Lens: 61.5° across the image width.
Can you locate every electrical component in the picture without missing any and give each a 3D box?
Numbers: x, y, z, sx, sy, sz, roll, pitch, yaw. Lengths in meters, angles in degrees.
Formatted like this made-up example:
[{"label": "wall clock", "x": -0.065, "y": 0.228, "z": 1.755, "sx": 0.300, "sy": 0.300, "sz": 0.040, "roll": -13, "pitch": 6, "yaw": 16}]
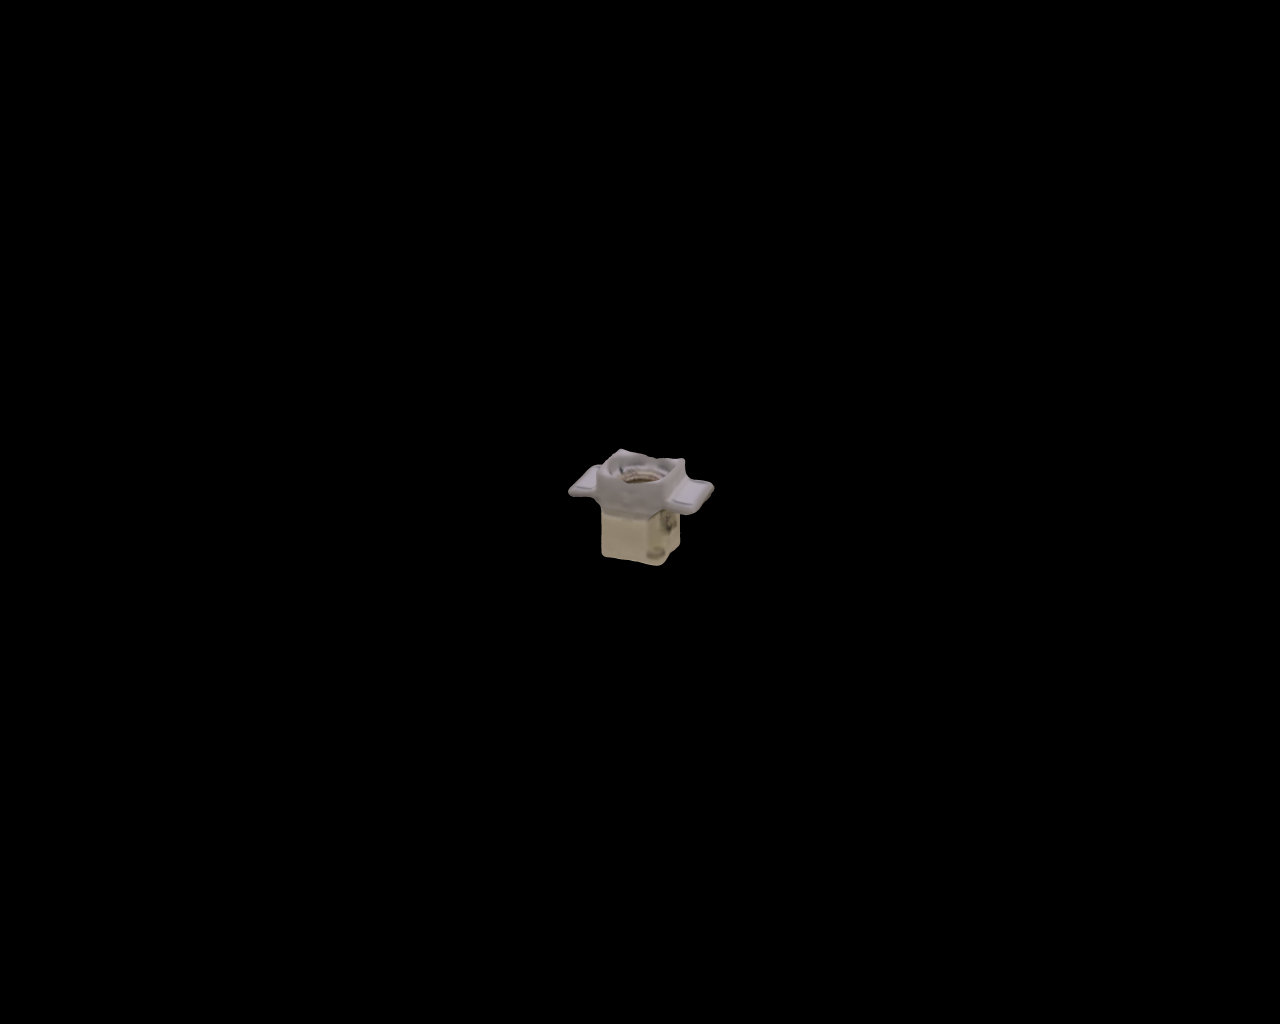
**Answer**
[{"label": "electrical component", "x": 0.001, "y": -0.003, "z": 0.650, "sx": 0.081, "sy": 0.063, "sz": 0.042, "roll": 10, "pitch": 28, "yaw": 20}]
